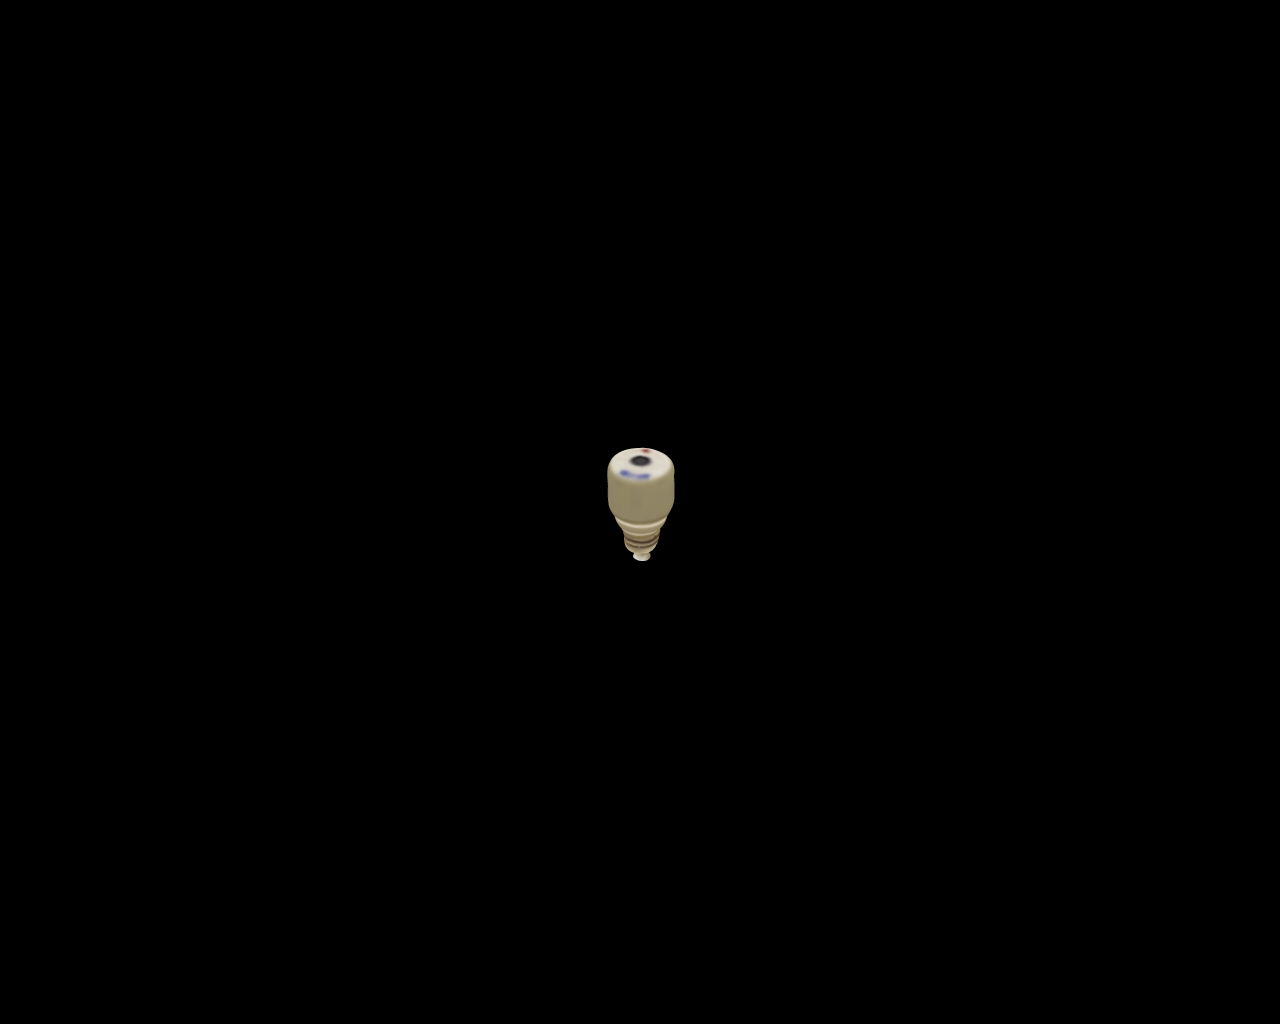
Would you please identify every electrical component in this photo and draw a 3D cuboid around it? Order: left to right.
[{"bbox_3d":[0.001,-0.003,0.650,0.040,0.078,0.040,0,35,0],"label":"electrical component"}]
